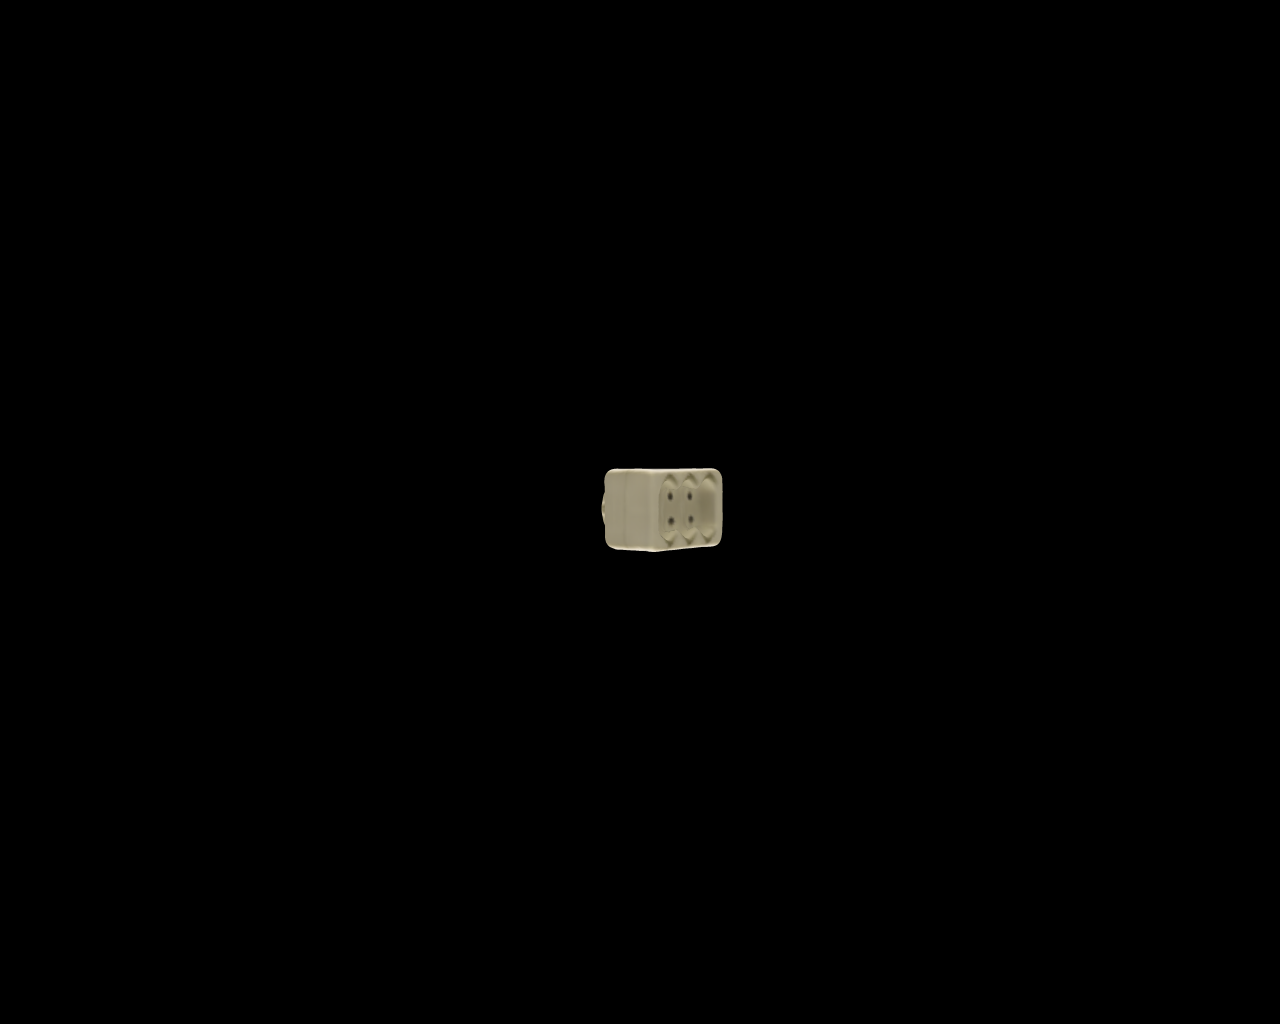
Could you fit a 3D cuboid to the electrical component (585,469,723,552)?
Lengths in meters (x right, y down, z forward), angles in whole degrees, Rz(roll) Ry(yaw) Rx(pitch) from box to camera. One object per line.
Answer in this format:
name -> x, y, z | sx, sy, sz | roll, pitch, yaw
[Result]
electrical component -> 0.001, -0.003, 0.650 | 0.077, 0.047, 0.066 | 2, 3, 43
